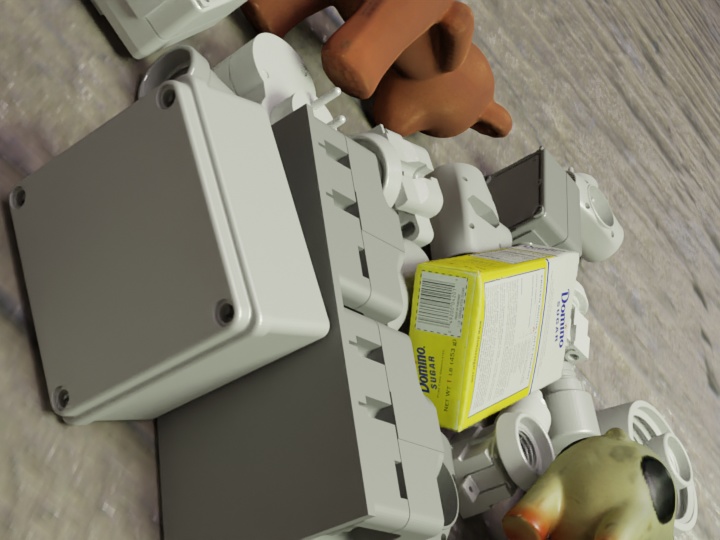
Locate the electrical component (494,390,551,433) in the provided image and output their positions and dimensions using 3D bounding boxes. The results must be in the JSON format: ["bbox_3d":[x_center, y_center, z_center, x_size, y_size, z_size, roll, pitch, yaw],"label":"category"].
[{"bbox_3d":[0.110,0.097,0.711,0.035,0.035,0.061,57,29,-9],"label":"electrical component"}]

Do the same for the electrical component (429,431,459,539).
[{"bbox_3d":[0.010,0.106,0.546,0.079,0.044,0.077,48,33,-22],"label":"electrical component"}]

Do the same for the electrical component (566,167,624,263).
[{"bbox_3d":[0.192,-0.059,0.946,0.077,0.044,0.079,42,36,-30],"label":"electrical component"}]

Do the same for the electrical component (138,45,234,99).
[{"bbox_3d":[-0.086,-0.088,0.564,0.046,0.040,0.040,39,37,-42],"label":"electrical component"}]

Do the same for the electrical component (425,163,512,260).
[{"bbox_3d":[0.080,-0.024,0.753,0.079,0.043,0.077,31,42,-40],"label":"electrical component"}]

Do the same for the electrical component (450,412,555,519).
[{"bbox_3d":[0.081,0.113,0.636,0.048,0.055,0.066,59,31,-5],"label":"electrical component"}]

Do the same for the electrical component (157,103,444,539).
[{"bbox_3d":[-0.033,0.037,0.477,0.060,0.105,0.186,26,46,-47],"label":"electrical component"}]

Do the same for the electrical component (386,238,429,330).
[{"bbox_3d":[0.000,0.000,0.616,0.079,0.043,0.077,57,31,-9],"label":"electrical component"}]

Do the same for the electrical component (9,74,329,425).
[{"bbox_3d":[-0.080,-0.005,0.439,0.056,0.109,0.108,10,58,-56],"label":"electrical component"}]

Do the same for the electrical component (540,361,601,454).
[{"bbox_3d":[0.143,0.093,0.758,0.040,0.040,0.078,28,45,-43],"label":"electrical component"}]

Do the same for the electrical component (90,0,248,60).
[{"bbox_3d":[-0.104,-0.154,0.566,0.061,0.061,0.096,56,31,-9],"label":"electrical component"}]

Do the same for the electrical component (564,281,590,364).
[{"bbox_3d":[0.144,0.037,0.800,0.066,0.048,0.055,42,44,-29],"label":"electrical component"}]

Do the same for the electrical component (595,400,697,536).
[{"bbox_3d":[0.207,0.148,0.789,0.108,0.060,0.108,36,39,-37],"label":"electrical component"}]

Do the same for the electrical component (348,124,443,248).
[{"bbox_3d":[0.010,-0.052,0.660,0.057,0.058,0.078,12,57,-56],"label":"electrical component"}]

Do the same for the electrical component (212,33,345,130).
[{"bbox_3d":[-0.037,-0.073,0.590,0.052,0.074,0.138,25,47,-46],"label":"electrical component"}]

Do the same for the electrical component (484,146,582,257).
[{"bbox_3d":[0.131,-0.034,0.820,0.061,0.062,0.096,43,36,-29],"label":"electrical component"}]
